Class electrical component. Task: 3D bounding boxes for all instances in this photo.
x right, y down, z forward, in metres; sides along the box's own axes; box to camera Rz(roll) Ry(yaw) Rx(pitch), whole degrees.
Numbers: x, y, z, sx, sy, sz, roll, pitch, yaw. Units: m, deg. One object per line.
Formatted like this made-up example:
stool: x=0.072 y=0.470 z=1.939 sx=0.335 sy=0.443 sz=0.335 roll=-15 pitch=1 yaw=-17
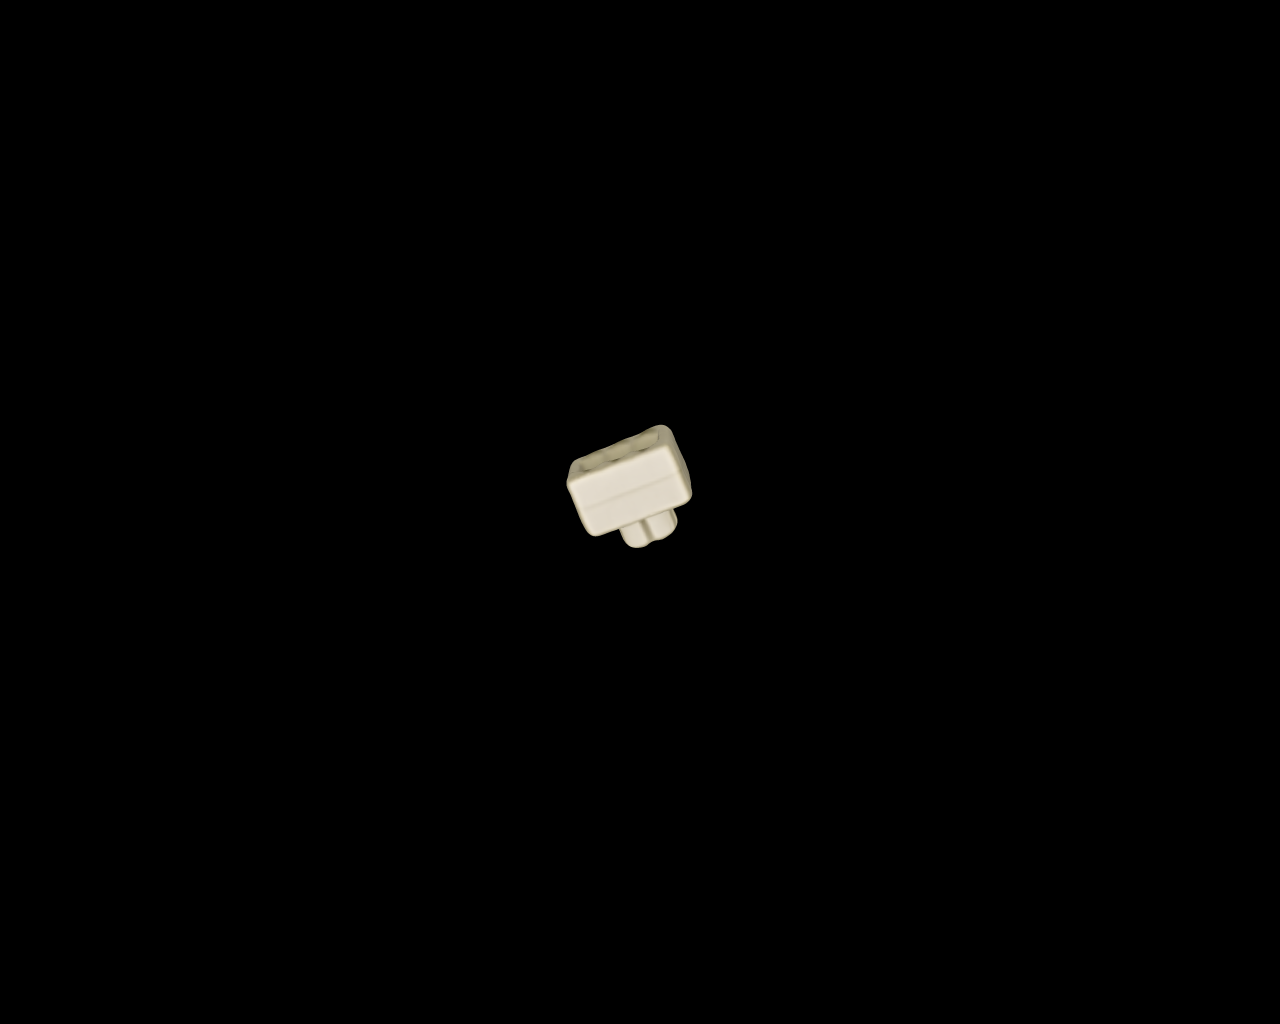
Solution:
electrical component: x=0.001 y=-0.003 z=0.650 sx=0.066 sy=0.076 sz=0.047 roll=-21 pitch=18 yaw=7
